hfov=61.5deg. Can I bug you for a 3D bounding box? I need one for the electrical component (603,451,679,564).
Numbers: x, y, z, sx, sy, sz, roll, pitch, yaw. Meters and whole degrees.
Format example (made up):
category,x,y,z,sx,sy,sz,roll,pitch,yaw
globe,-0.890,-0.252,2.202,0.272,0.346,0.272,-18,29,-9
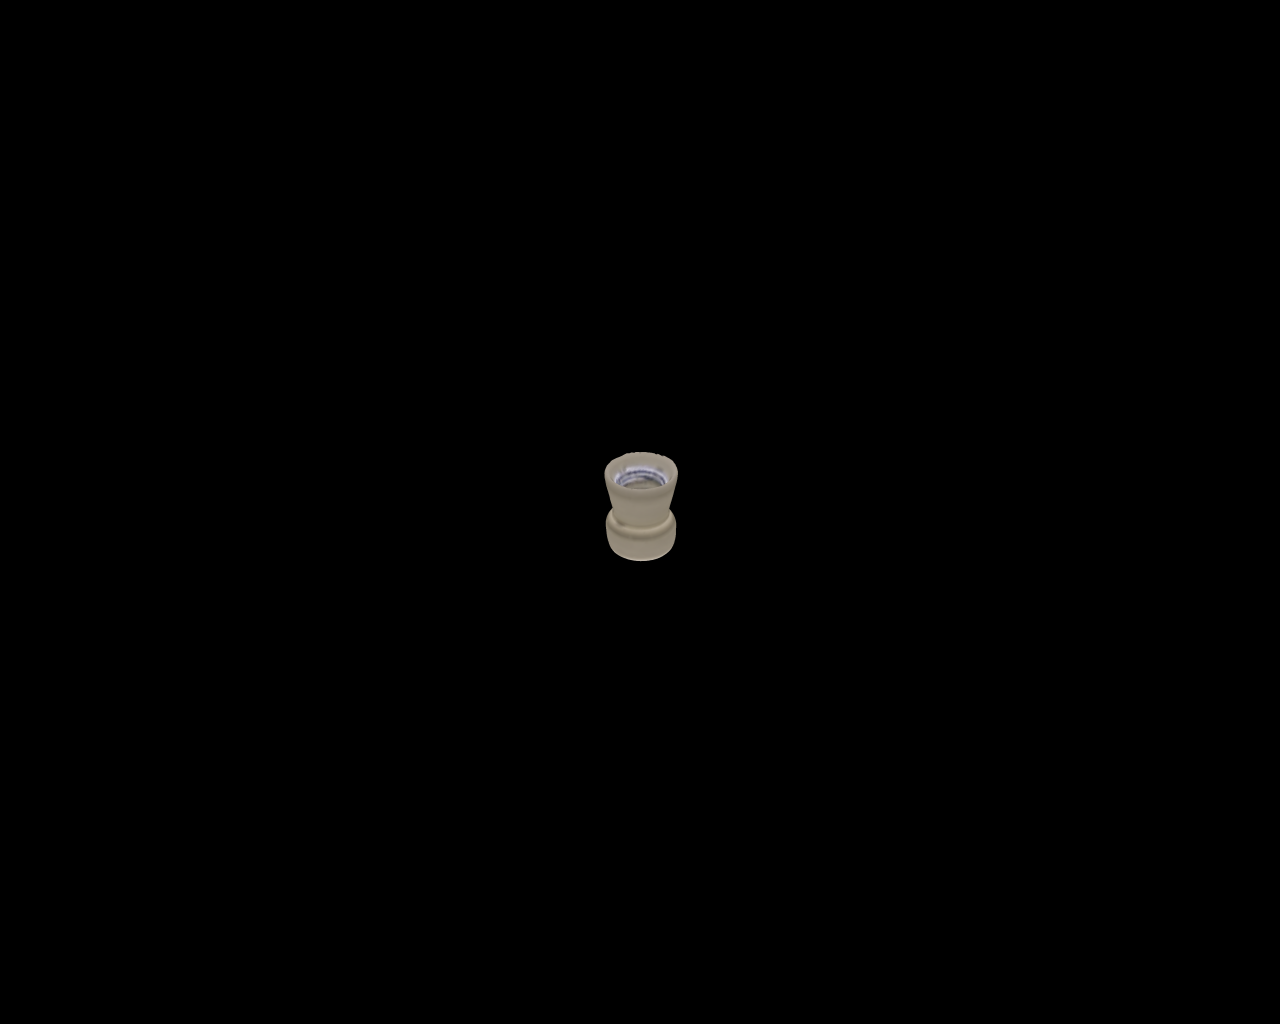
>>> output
category,x,y,z,sx,sy,sz,roll,pitch,yaw
electrical component,0.001,-0.003,0.650,0.045,0.055,0.045,0,34,0
